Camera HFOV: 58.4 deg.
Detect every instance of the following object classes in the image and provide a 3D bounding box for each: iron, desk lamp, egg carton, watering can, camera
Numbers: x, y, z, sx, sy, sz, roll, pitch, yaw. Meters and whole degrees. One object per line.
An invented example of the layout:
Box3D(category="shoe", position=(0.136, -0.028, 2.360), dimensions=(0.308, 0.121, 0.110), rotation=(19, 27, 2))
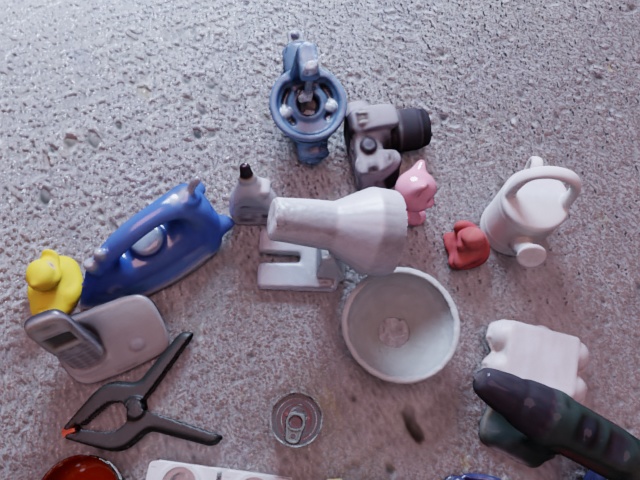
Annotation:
Box3D(category="iron", position=(-0.257, 0.005, 0.830), dimensions=(0.258, 0.141, 0.118), rotation=(-38, 75, -14))
Box3D(category="desk lamp", position=(0.007, 0.003, 0.800), dimensions=(0.203, 0.213, 0.118), rotation=(1, 70, -1))
Box3D(category="egg carton", position=(0.308, 0.176, 0.821), dimensions=(0.150, 0.069, 0.107), rotation=(14, 70, 4))
Box3D(category="watering can", position=(0.312, -0.046, 0.837), dimensions=(0.101, 0.194, 0.173), rotation=(-9, 70, -5))
Box3D(category="camera", position=(0.113, -0.164, 0.925), dimensions=(0.137, 0.101, 0.143), rotation=(-9, 70, -5))

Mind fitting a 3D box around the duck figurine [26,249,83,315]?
Box3D(category="duck figurine", position=(-0.397, 0.063, 0.834), dimensions=(0.077, 0.086, 0.104), rotation=(6, 70, 1))

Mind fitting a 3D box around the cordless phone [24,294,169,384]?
Box3D(category="cordless phone", position=(-0.293, 0.120, 0.763), dimensions=(0.148, 0.185, 0.094), rotation=(-25, 72, -10))

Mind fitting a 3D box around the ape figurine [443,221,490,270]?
Box3D(category="ape figurine", position=(0.225, 0.005, 0.870), dimensions=(0.076, 0.092, 0.078), rotation=(29, 72, 9))

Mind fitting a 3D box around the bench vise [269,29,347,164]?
Box3D(category="bench vise", position=(-0.035, -0.250, 0.889), dimensions=(0.121, 0.220, 0.207), rotation=(-26, 72, -10))

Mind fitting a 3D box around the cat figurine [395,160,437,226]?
Box3D(category="cat figurine", position=(0.131, -0.055, 0.876), dimensions=(0.067, 0.118, 0.128), rotation=(38, 73, 12))

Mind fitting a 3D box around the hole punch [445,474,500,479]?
Box3D(category="hole punch", position=(0.216, 0.358, 0.740), dimensions=(0.108, 0.091, 0.101), rotation=(8, 70, 1))

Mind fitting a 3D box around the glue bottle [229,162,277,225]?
Box3D(category="glue bottle", position=(-0.101, -0.069, 0.845), dimensions=(0.078, 0.173, 0.037), rotation=(1, 70, -1))

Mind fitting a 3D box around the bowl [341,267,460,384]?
Box3D(category="bowl", position=(0.113, 0.128, 0.830), dimensions=(0.167, 0.075, 0.167), rotation=(1, 70, -1))

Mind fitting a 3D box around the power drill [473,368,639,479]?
Box3D(category="power drill", position=(0.277, 0.237, 0.724), dimensions=(0.229, 0.208, 0.076), rotation=(24, 71, 7))

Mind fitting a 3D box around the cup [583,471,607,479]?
Box3D(category="cup", position=(0.374, 0.332, 0.752), dimensions=(0.118, 0.095, 0.091), rotation=(-8, 70, -4))
